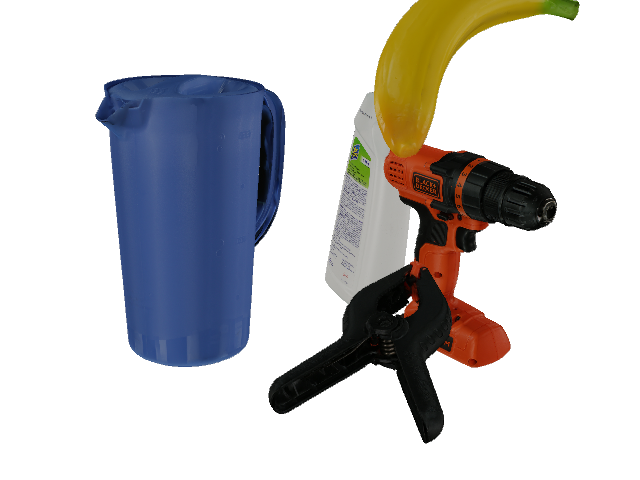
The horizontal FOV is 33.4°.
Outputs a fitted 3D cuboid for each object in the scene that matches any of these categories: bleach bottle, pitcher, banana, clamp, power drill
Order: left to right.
[{"bbox_3d":[-0.107,-0.022,0.929,0.149,0.243,0.145,1,17,0],"label":"pitcher"},{"bbox_3d":[0.063,-0.056,1.156,0.068,0.251,0.103,-2,22,-27],"label":"bleach bottle"},{"bbox_3d":[0.054,0.077,0.750,0.120,0.039,0.171,19,44,24],"label":"clamp"},{"bbox_3d":[0.078,-0.116,0.615,0.070,0.037,0.197,31,51,23],"label":"banana"},{"bbox_3d":[0.131,0.014,0.946,0.057,0.188,0.185,-18,27,-33],"label":"power drill"}]
